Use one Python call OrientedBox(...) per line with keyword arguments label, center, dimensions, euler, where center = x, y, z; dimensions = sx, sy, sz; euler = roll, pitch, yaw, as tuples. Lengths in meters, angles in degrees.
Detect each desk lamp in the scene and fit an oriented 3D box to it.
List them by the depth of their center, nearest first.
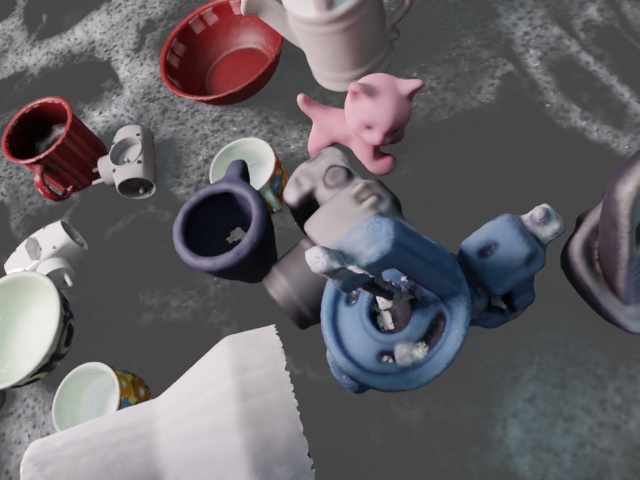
OrientedBox(label="desk lamp", center=(-0.081, 0.157, 0.403), dimensions=(0.203, 0.214, 0.118), euler=(-22, 60, 6))

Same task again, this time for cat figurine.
OrientedBox(label="cat figurine", center=(0.038, -0.123, 0.560), dimensions=(0.127, 0.118, 0.067), euler=(10, 68, 22))

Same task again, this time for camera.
OrientedBox(label="camera", center=(0.005, 0.002, 0.518), dimensions=(0.137, 0.101, 0.142), euler=(-40, 60, -4))

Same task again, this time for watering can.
OrientedBox(label="watering can", center=(0.004, -0.251, 0.590), dimensions=(0.172, 0.194, 0.101), euler=(-22, 60, 7))

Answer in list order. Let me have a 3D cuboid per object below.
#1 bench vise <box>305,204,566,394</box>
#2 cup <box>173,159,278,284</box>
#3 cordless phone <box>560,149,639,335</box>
OrientedBox(label="bench vise", center=(0.074, 0.018, 0.419), dimensions=(0.207, 0.220, 0.121), euler=(-46, 60, -8))
OrientedBox(label="cup", center=(-0.077, -0.009, 0.553), dimensions=(0.091, 0.095, 0.118), euler=(1, 65, 19))
OrientedBox(label="cordless phone", center=(0.245, -0.024, 0.405), dimensions=(0.148, 0.185, 0.094), euler=(-46, 60, -8))
